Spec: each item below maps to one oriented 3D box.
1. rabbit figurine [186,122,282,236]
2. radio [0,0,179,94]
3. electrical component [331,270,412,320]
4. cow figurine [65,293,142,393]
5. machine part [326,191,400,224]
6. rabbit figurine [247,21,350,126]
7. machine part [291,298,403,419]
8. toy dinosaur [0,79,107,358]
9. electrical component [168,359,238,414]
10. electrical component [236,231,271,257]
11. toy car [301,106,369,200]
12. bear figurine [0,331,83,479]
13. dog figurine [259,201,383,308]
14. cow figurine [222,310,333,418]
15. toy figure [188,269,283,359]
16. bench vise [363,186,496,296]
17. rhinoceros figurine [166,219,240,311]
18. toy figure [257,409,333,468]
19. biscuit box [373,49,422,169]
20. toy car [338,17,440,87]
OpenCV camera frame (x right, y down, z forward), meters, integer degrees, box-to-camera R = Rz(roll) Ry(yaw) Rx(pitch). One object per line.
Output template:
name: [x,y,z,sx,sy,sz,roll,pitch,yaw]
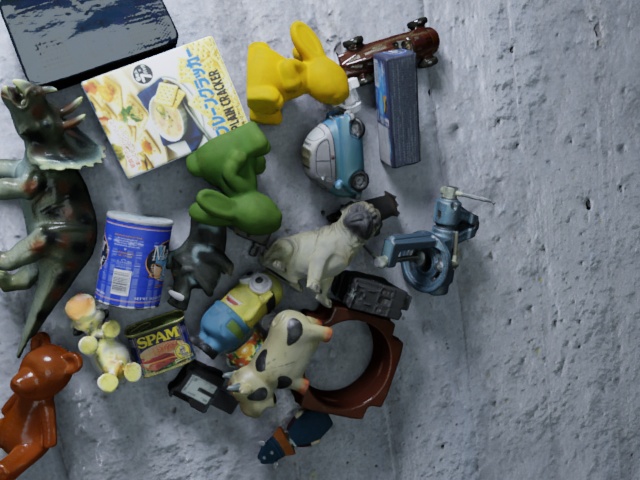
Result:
rabbit figurine: [-0.130,-0.081,0.860,0.159,0.121,0.170,-24,81,-27]
radio: [-0.346,-0.322,0.816,0.230,0.073,0.131,-25,104,-15]
electrical component: [0.100,0.100,1.006,0.134,0.115,0.058,15,97,-20]
cow figurine: [-0.358,0.164,0.880,0.068,0.098,0.167,-27,92,-24]
machine part: [0.086,-0.043,1.022,0.139,0.039,0.084,-28,98,-11]
rabbit figurine: [-0.036,-0.271,0.904,0.173,0.122,0.162,3,75,1]
machine part: [0.041,0.222,1.020,0.201,0.087,0.201,18,94,-20]
toy dinosaur: [-0.410,-0.033,0.819,0.192,0.131,0.404,-10,107,-17]
electrical component: [-0.203,0.265,0.963,0.119,0.048,0.075,30,88,-21]
electrical component: [-0.119,-0.019,0.963,0.063,0.021,0.094,21,92,-20]
toy car: [0.021,-0.144,0.934,0.103,0.109,0.161,-14,118,-19]
bear figurine: [-0.453,0.252,0.826,0.120,0.132,0.195,28,108,17]
dog figurine: [0.000,-0.001,0.958,0.172,0.121,0.190,28,76,13]
cow figurine: [-0.078,0.207,0.896,0.127,0.085,0.195,26,93,-19]
toy figure: [-0.143,0.127,0.939,0.082,0.089,0.180,37,73,16]
bench vise: [0.199,0.008,1.012,0.240,0.129,0.223,-6,120,-36]
rhinoceros figurine: [-0.203,0.029,0.915,0.112,0.073,0.190,17,92,-21]
toy figure: [-0.049,0.376,1.027,0.154,0.064,0.057,-31,144,-8]
biscuit box: [0.140,-0.236,0.971,0.063,0.059,0.202,-15,119,-15]
toy car: [0.131,-0.344,0.984,0.202,0.053,0.089,-20,107,-16]
